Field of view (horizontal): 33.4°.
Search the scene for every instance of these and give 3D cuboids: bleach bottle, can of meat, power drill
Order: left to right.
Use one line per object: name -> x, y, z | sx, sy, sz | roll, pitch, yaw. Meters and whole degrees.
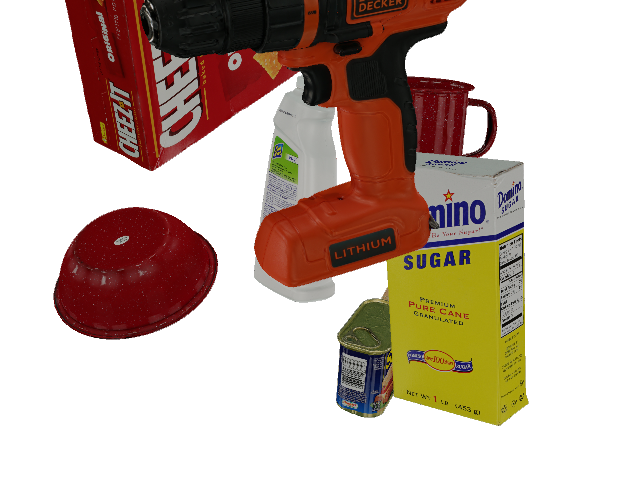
bleach bottle -> -0.019, -0.064, 1.204 | 0.067, 0.251, 0.103 | -8, 23, -40
power drill -> -0.002, -0.069, 0.582 | 0.184, 0.188, 0.057 | -15, 36, -21
can of meat -> 0.055, 0.122, 1.106 | 0.057, 0.084, 0.102 | 14, 28, 18

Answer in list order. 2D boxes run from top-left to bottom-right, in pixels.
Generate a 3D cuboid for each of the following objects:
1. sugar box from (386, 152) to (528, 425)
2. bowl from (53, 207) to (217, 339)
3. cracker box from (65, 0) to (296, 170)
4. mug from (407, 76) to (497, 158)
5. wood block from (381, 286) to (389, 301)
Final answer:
sugar box -> 0.092, 0.031, 0.735 | 0.094, 0.176, 0.048 | 9, 23, 39
bowl -> -0.181, 0.018, 1.011 | 0.162, 0.055, 0.162 | -7, 41, 6
cracker box -> -0.076, -0.174, 0.772 | 0.072, 0.164, 0.213 | 28, 50, 29
mug -> 0.100, -0.100, 0.956 | 0.117, 0.081, 0.093 | 2, 15, -5
wood block -> 0.158, 0.088, 1.614 | 0.091, 0.090, 0.205 | 4, 21, 14
